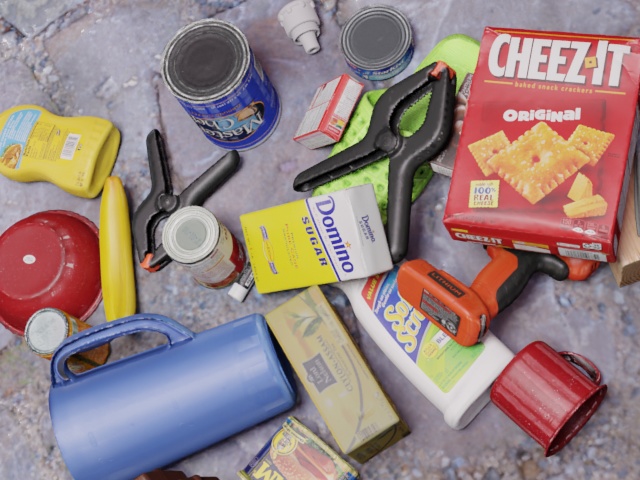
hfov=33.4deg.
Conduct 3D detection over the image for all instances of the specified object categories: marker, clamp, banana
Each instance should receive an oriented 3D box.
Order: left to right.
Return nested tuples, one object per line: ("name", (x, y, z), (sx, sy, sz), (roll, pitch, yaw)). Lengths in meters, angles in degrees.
("banana", (-0.230, 0.026, 1.223), (0.037, 0.070, 0.198), (1, 65, -23))
("clamp", (-0.162, -0.044, 1.242), (0.120, 0.039, 0.171), (6, 80, 22))
("marker", (-0.065, 0.015, 1.211), (0.020, 0.020, 0.121), (28, 80, 20))
("clamp", (0.082, -0.088, 1.118), (0.210, 0.036, 0.165), (-51, 58, 11))

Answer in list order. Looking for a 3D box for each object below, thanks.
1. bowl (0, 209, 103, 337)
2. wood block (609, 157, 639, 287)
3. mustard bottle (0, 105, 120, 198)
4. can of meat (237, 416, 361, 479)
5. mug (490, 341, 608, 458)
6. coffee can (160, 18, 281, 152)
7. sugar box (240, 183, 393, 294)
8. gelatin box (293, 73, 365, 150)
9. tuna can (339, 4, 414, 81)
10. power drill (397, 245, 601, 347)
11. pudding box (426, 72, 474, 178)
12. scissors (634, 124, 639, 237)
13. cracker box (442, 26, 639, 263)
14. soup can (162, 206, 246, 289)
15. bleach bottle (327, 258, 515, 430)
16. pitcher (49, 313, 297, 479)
("bowl", (-0.330, 0.032, 1.249), (0.162, 0.055, 0.162), (-4, 71, 11))
("wood block", (0.316, -0.068, 1.112), (0.091, 0.090, 0.206), (-20, 69, 7))
("mustard bottle", (-0.345, -0.115, 1.297), (0.192, 0.058, 0.096), (13, 75, 16))
("can of meat", (-0.020, 0.245, 1.108), (0.102, 0.057, 0.084), (38, 82, 21))
("mug", (0.233, 0.149, 1.069), (0.117, 0.093, 0.082), (-32, 59, -31))
("coffee can", (-0.110, -0.174, 1.217), (0.103, 0.140, 0.103), (-4, 72, 12))
("sugar box", (-0.008, 0.001, 1.126), (0.177, 0.048, 0.093), (-13, 92, 50))
("gelatin box", (0.010, -0.143, 1.211), (0.030, 0.089, 0.073), (28, 78, -17))
("tuna can", (0.067, -0.231, 1.252), (0.086, 0.033, 0.086), (-4, 72, 12))
("power drill", (0.169, 0.011, 1.106), (0.187, 0.057, 0.185), (-36, 58, -25))
("pudding box", (0.177, -0.112, 1.126), (0.090, 0.039, 0.113), (22, 82, 22))
("scissors", (0.340, -0.107, 1.061), (0.096, 0.016, 0.202), (-13, 70, 11))
("cracker box", (0.223, -0.097, 1.047), (0.164, 0.072, 0.213), (9, 77, 20))
("soup can", (-0.128, 0.009, 1.184), (0.068, 0.102, 0.068), (-4, 71, 12))
("bleach bottle", (0.085, 0.080, 1.134), (0.251, 0.068, 0.102), (41, 85, 23))
("pitcher", (-0.156, 0.159, 1.125), (0.243, 0.149, 0.145), (-22, 57, 2))
